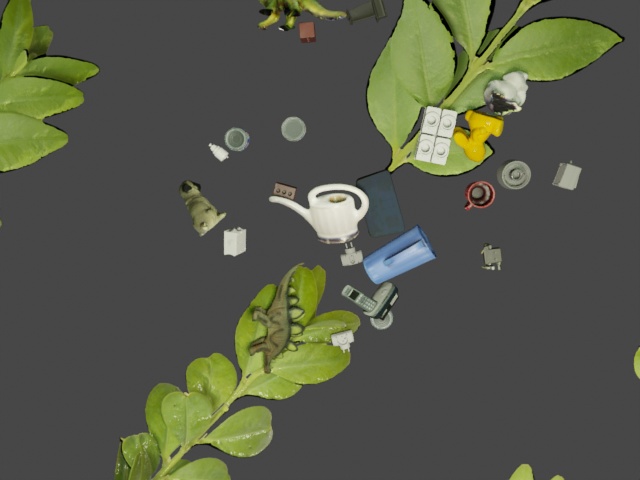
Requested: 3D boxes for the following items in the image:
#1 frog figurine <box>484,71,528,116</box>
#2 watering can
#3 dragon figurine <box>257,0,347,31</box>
[{"bbox_3d":[0.640,-0.512,1.767,0.138,0.120,0.162,22,63,8],"label":"frog figurine"},{"bbox_3d":[0.006,-0.092,1.823,0.347,0.106,0.220,-5,119,13],"label":"watering can"},{"bbox_3d":[-0.093,-0.829,1.725,0.410,0.120,0.246,6,73,13],"label":"dragon figurine"}]
